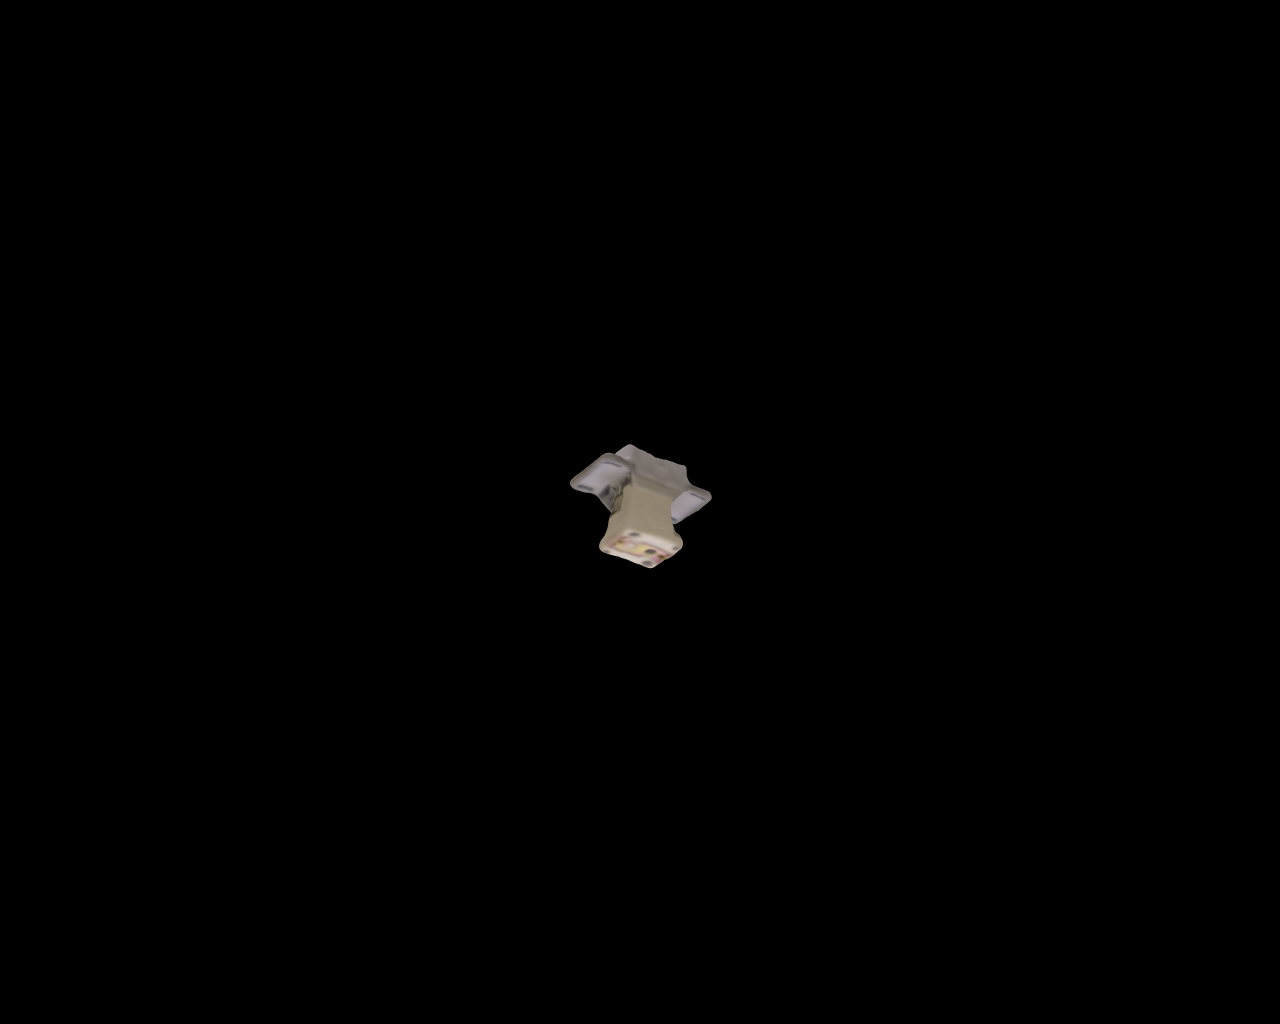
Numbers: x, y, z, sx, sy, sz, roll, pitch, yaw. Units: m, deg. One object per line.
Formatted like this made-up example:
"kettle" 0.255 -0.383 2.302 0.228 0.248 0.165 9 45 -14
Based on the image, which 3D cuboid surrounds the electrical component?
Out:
"electrical component" 0.001 -0.003 0.650 0.081 0.064 0.042 19 -36 -29
